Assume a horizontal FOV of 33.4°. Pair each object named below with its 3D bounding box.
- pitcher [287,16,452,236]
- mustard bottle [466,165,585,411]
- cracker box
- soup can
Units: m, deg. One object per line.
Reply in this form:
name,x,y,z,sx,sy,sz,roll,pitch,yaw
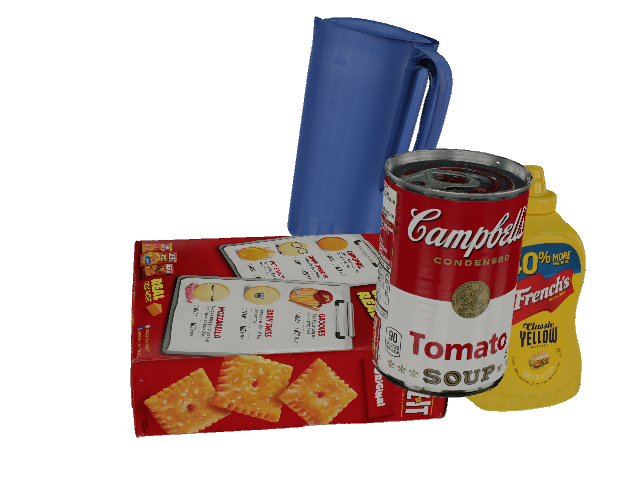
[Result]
pitcher,0.045,-0.109,1.132,0.145,0.243,0.149,10,16,-4
mustard bottle,0.162,0.036,0.844,0.096,0.192,0.058,-5,15,-16
cracker box,-0.028,0.063,0.773,0.213,0.072,0.164,-1,29,-8
soup can,0.060,0.014,0.508,0.068,0.102,0.068,3,21,-1
